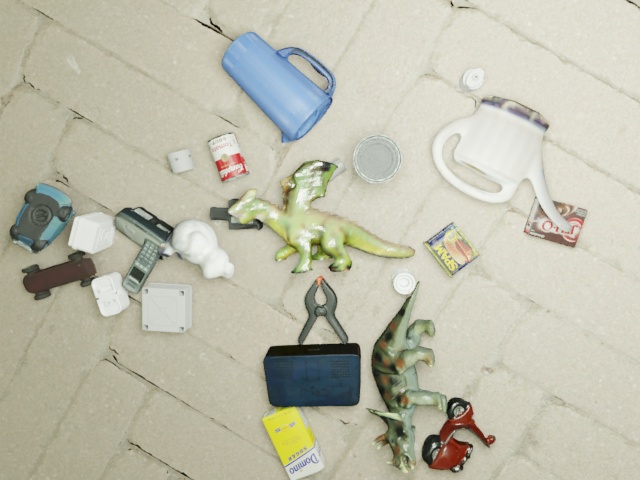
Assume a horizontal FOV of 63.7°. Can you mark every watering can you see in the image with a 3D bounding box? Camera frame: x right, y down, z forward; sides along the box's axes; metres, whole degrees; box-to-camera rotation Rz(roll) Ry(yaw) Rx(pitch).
[{"bbox_3d":[0.421,-0.176,1.118,0.348,0.223,0.104,27,7,6],"label":"watering can"}]

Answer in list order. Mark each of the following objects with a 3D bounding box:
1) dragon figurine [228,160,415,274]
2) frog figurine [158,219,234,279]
[{"bbox_3d":[0.004,-0.058,1.156,0.410,0.241,0.123,-5,10,-3],"label":"dragon figurine"},{"bbox_3d":[-0.264,0.020,1.182,0.160,0.135,0.124,15,70,22],"label":"frog figurine"}]
